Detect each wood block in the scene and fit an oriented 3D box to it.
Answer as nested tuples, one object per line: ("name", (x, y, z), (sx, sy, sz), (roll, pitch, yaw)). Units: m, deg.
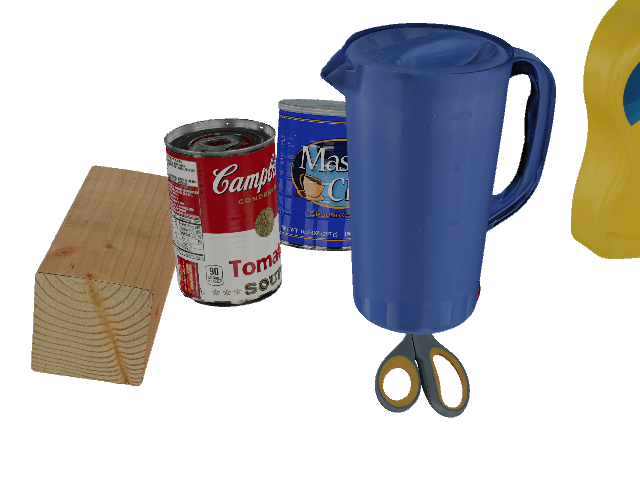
("wood block", (-0.173, 0.022, 0.903), (0.090, 0.091, 0.206), (9, 26, -4))

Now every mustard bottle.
("mustard bottle", (0.199, -0.087, 0.622), (0.096, 0.192, 0.058), (-12, 29, -17))

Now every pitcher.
("pitcher", (0.093, -0.050, 0.881), (0.149, 0.243, 0.144), (18, 33, 31))

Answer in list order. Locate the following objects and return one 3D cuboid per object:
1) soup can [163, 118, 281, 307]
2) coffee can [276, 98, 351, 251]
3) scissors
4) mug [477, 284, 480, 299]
("soup can", (-0.060, -0.018, 0.668), (0.068, 0.102, 0.068), (-2, 23, 1))
("coffee can", (0.004, -0.068, 1.083), (0.103, 0.140, 0.103), (4, 12, -1))
("scissors", (0.077, 0.086, 1.028), (0.096, 0.202, 0.016), (-16, -34, -13))
("mug", (0.129, 0.049, 1.240), (0.117, 0.081, 0.093), (13, 25, 21))
